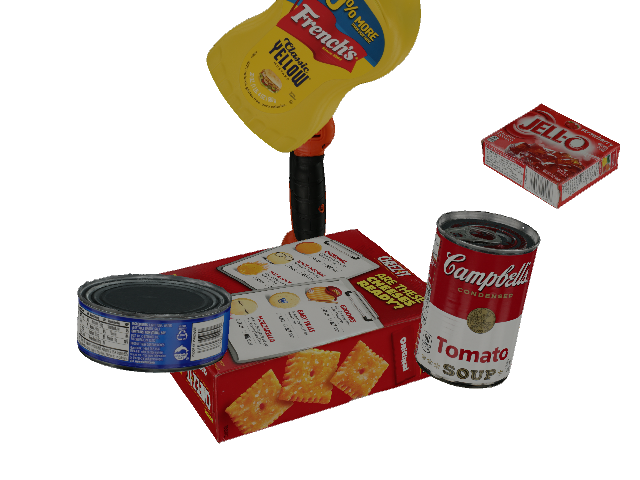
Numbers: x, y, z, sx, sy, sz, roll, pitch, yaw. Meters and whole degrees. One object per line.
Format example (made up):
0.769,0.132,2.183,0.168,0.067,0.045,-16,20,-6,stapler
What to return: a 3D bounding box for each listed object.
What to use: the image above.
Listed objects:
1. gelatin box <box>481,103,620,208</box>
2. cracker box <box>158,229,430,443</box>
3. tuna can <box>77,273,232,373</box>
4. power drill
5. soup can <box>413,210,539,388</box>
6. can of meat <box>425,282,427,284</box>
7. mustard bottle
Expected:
0.190,-0.073,0.889,0.073,0.030,0.089,-31,46,-23,gelatin box
-0.021,0.072,0.887,0.213,0.072,0.164,-13,30,-26,cracker box
-0.093,0.045,0.599,0.086,0.034,0.086,5,12,-1,tuna can
-0.017,-0.062,1.044,0.057,0.188,0.184,-4,20,-3,power drill
0.103,0.039,0.716,0.068,0.102,0.068,7,22,-3,soup can
0.110,0.109,1.342,0.101,0.084,0.058,-12,30,-28,can of meat
0.011,-0.147,0.732,0.192,0.096,0.058,-36,3,36,mustard bottle
